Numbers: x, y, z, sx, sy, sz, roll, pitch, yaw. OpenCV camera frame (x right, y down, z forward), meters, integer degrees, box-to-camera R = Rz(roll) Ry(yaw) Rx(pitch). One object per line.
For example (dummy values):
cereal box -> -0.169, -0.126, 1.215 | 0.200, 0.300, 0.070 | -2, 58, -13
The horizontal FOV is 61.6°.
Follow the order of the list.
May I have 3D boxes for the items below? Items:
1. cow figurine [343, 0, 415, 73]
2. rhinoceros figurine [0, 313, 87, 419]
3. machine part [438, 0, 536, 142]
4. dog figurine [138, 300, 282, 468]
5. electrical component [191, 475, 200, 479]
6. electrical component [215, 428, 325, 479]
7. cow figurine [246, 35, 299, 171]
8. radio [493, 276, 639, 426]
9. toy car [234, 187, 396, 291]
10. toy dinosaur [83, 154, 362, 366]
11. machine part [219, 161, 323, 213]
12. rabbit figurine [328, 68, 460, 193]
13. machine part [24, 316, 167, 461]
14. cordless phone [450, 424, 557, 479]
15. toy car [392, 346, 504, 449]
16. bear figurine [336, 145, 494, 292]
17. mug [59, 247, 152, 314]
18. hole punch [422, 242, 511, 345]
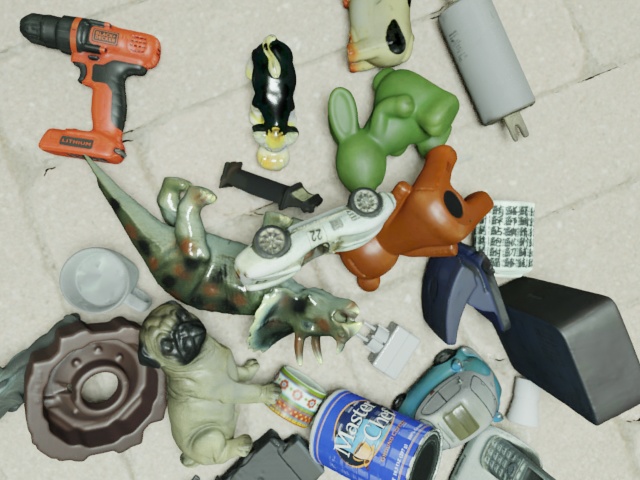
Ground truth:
cow figurine -> 0.093, -0.335, 0.740 | 0.127, 0.085, 0.194 | -3, 87, 2
rhinoceros figurine -> -0.372, 0.174, 0.690 | 0.190, 0.112, 0.073 | -39, 94, -11
machine part -> 0.231, -0.250, 0.750 | 0.079, 0.079, 0.243 | -24, 92, -4
dog figurine -> -0.169, 0.182, 0.660 | 0.190, 0.121, 0.172 | 39, 72, -32
electrical component -> -0.156, 0.364, 0.696 | 0.075, 0.119, 0.048 | 38, 87, -5
electrical component -> -0.062, 0.330, 0.733 | 0.134, 0.058, 0.115 | -42, 94, -3
cow figurine -> -0.060, -0.180, 0.721 | 0.068, 0.098, 0.167 | -4, 89, -10
radio -> 0.296, 0.127, 0.674 | 0.073, 0.229, 0.131 | -26, 94, -1
toy car -> -0.001, -0.002, 0.611 | 0.202, 0.073, 0.056 | -23, 75, -15
toy dinosaur -> -0.137, 0.034, 0.708 | 0.405, 0.131, 0.192 | 18, 90, 4
machine part -> -0.067, -0.069, 0.735 | 0.139, 0.084, 0.039 | 20, 113, 5
rabbit figurine -> 0.078, -0.143, 0.717 | 0.159, 0.121, 0.170 | 40, 84, 4
machine part -> -0.274, 0.181, 0.666 | 0.179, 0.056, 0.179 | -6, 101, -34
cordless phone -> 0.246, 0.337, 0.690 | 0.089, 0.184, 0.146 | 27, 87, -7
toy car -> 0.179, 0.225, 0.728 | 0.162, 0.103, 0.109 | -36, 91, -5
bear figurine -> 0.112, -0.017, 0.719 | 0.120, 0.196, 0.132 | 47, 48, -9
mug -> -0.266, 0.054, 0.699 | 0.109, 0.107, 0.080 | 28, 88, -7
hole punch -> 0.182, 0.069, 0.720 | 0.092, 0.142, 0.115 | -19, 102, 0
